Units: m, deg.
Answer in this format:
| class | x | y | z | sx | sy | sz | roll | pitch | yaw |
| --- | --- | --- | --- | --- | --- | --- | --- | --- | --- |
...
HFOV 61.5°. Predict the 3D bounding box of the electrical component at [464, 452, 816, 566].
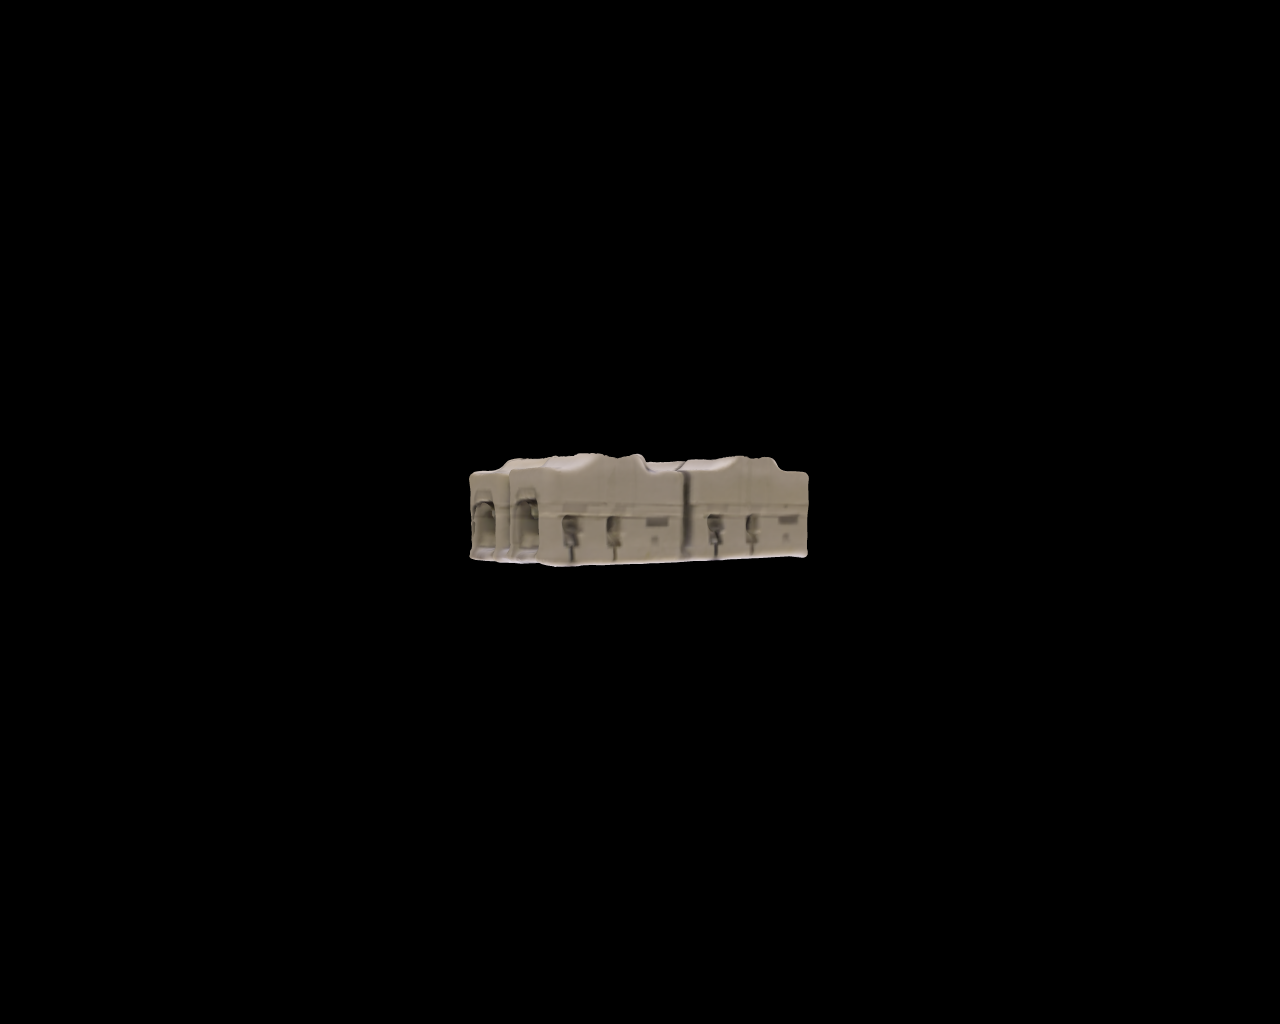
| class | x | y | z | sx | sy | sz | roll | pitch | yaw |
| --- | --- | --- | --- | --- | --- | --- | --- | --- | --- |
| electrical component | 0.001 | -0.003 | 0.650 | 0.186 | 0.060 | 0.105 | 0 | 0 | -32 |
